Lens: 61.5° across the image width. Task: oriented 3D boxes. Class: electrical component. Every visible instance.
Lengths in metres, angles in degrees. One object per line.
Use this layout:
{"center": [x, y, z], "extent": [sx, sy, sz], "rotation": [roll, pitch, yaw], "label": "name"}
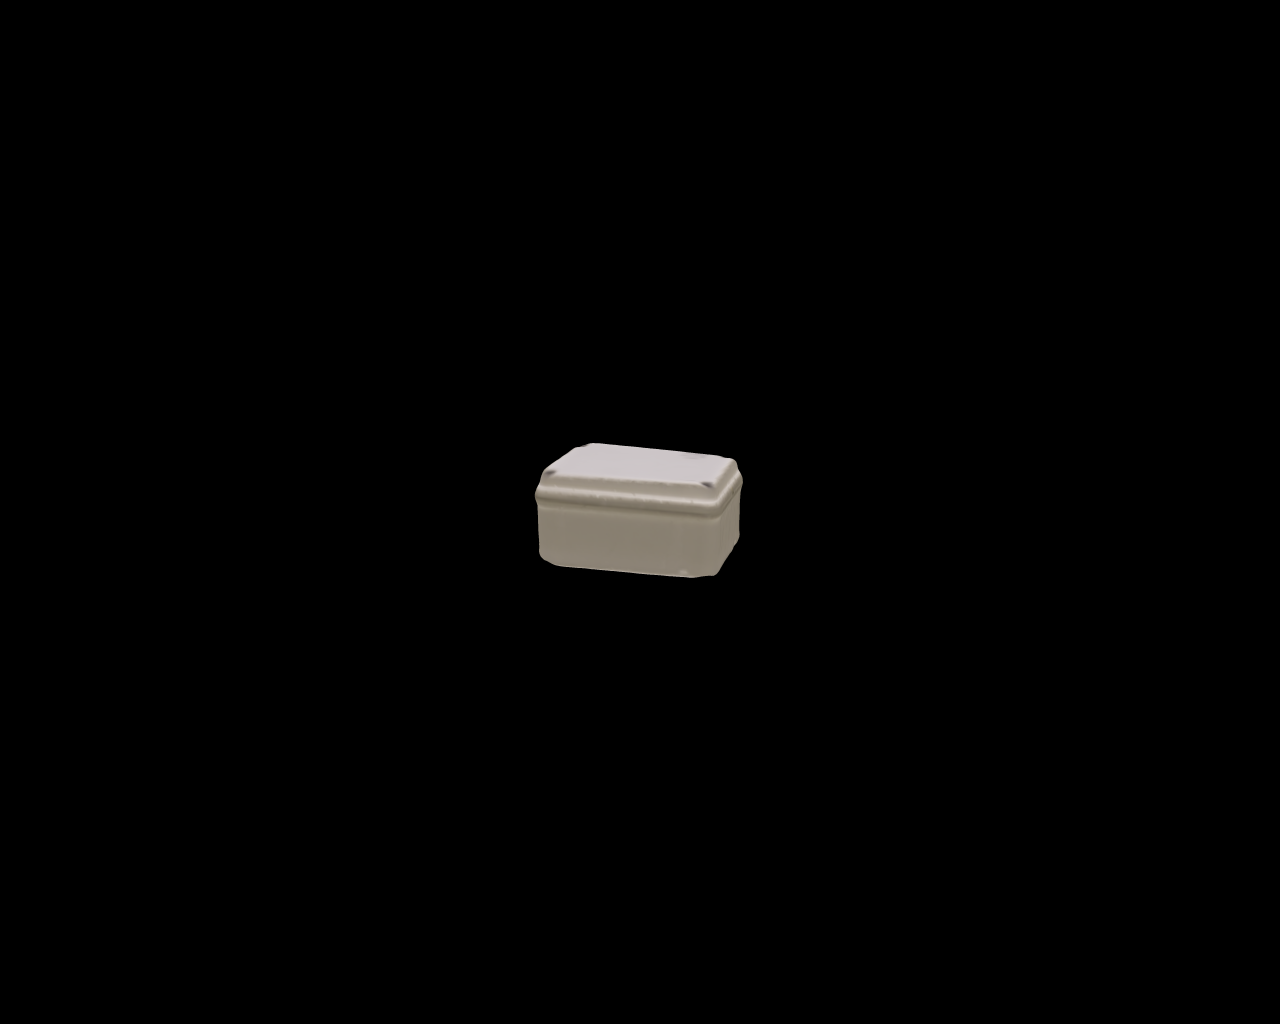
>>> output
{"center": [0.001, -0.003, 0.650], "extent": [0.113, 0.057, 0.078], "rotation": [6, 20, 16], "label": "electrical component"}
